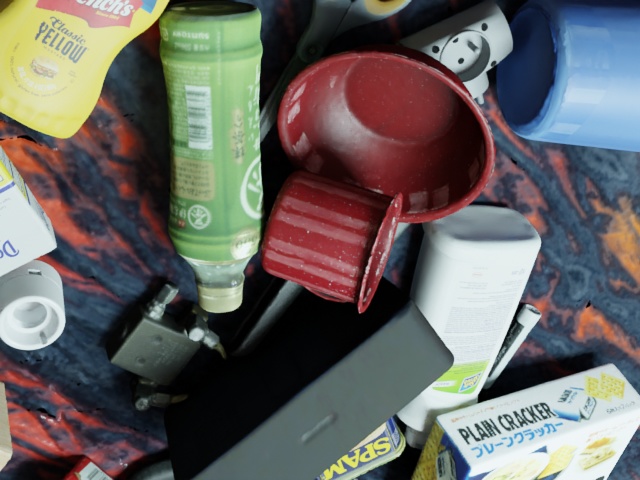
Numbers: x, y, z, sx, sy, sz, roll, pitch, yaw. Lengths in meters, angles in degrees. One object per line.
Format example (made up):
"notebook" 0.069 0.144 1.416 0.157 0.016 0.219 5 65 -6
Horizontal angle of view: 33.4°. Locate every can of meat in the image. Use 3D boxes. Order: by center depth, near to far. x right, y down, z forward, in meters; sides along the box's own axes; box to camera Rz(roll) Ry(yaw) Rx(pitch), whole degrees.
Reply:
"can of meat" 0.018 0.170 0.980 0.102 0.057 0.084 -24 125 -5

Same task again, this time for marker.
"marker" 0.172 0.114 1.023 0.020 0.020 0.121 17 115 -30

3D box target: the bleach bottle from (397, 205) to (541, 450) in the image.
"bleach bottle" 0.113 0.089 0.958 0.102 0.068 0.251 1 124 -20

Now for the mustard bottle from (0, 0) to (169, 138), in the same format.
"mustard bottle" -0.150 -0.163 0.688 0.096 0.058 0.192 31 107 -31

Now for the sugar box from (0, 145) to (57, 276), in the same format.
"sugar box" -0.264 -0.046 0.732 0.093 0.048 0.176 -27 131 -4

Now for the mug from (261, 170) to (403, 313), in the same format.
"mug" 0.007 0.004 0.793 0.081 0.093 0.117 18 145 10

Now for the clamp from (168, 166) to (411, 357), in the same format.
"clamp" -0.006 0.001 0.863 0.209 0.036 0.164 -16 118 -13

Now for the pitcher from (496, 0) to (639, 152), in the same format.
"pitcher" 0.267 -0.138 0.834 0.242 0.149 0.145 1 137 -18

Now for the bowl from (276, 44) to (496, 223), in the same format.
"bowl" 0.053 -0.088 0.784 0.162 0.055 0.162 12 139 11

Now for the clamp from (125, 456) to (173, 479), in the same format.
"clamp" -0.122 0.210 0.965 0.171 0.039 0.120 -26 115 -4

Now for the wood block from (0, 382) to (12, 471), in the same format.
"wood block" -0.344 0.128 0.790 0.205 0.091 0.090 30 108 -34

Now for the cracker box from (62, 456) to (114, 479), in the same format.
"cracker box" -0.216 0.324 0.935 0.164 0.072 0.214 41 105 1

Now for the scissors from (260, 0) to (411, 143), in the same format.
"scissors" 0.013 -0.146 0.789 0.096 0.016 0.202 6 120 -24
